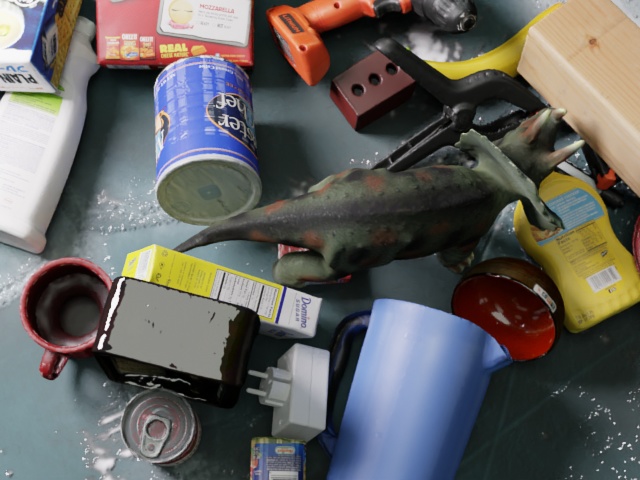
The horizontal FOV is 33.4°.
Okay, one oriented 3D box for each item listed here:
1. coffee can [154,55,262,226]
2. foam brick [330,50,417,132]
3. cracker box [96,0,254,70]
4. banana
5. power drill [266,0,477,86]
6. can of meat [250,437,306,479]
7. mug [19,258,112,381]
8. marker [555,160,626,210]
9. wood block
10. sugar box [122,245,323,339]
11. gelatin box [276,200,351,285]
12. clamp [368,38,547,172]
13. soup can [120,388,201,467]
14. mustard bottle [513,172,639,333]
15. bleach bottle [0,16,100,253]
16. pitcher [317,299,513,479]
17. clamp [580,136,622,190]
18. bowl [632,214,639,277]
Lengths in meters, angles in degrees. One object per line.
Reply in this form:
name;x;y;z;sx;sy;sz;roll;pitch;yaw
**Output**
coffee can;-0.114;-0.100;1.069;0.102;0.103;0.140;-5;54;-4
foam brick;0.057;-0.162;1.140;0.078;0.051;0.053;-33;79;-10
cracker box;-0.150;-0.288;1.125;0.164;0.072;0.214;0;95;-3
banana;0.185;-0.197;1.151;0.197;0.069;0.037;-19;36;-14
power drill;0.051;-0.236;1.123;0.187;0.057;0.185;-28;43;-8
can of meat;-0.040;0.234;1.009;0.057;0.102;0.084;2;73;-3
mug;-0.245;0.083;1.050;0.093;0.081;0.117;17;75;2
marker;0.273;-0.070;1.140;0.121;0.020;0.020;34;77;6
wood block;0.307;-0.146;1.082;0.090;0.090;0.206;-35;72;-11
sugar box;-0.096;0.052;1.026;0.176;0.093;0.048;17;77;-24
gelatin box;-0.007;0.001;1.106;0.073;0.030;0.089;-3;76;-4
clamp;0.138;-0.124;1.119;0.209;0.165;0.036;2;31;-18
soup can;-0.149;0.181;1.017;0.068;0.102;0.068;0;76;-2
mustard bottle;0.256;-0.007;1.103;0.096;0.058;0.192;-25;78;-8
bleach bottle;-0.287;-0.119;1.112;0.102;0.068;0.250;19;73;6
pitcher;0.070;0.184;1.021;0.145;0.149;0.243;22;78;-12
clamp;0.335;-0.129;1.145;0.120;0.039;0.171;9;69;5
bowl;0.400;0.014;1.080;0.162;0.055;0.162;8;65;-18
